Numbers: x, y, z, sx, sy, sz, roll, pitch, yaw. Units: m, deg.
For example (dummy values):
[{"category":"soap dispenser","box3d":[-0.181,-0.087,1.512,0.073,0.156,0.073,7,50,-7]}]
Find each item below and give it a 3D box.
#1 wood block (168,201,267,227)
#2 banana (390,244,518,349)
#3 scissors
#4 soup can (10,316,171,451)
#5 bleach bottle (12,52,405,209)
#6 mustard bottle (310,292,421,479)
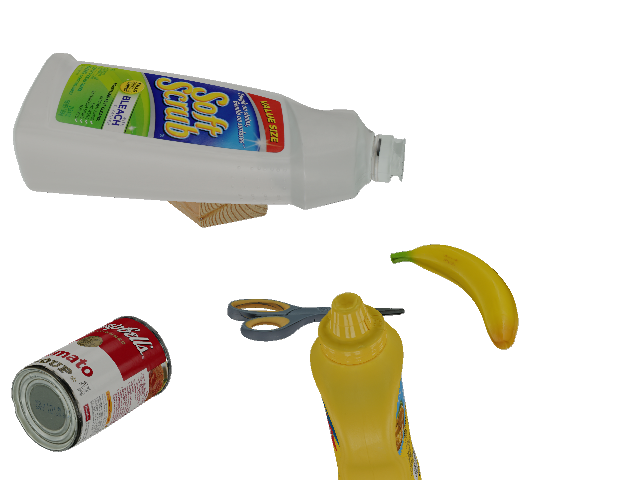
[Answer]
[{"category":"wood block","box3d":[-0.152,-0.099,1.271,0.090,0.090,0.206,-12,29,-32]},{"category":"banana","box3d":[0.155,0.050,1.116,0.069,0.037,0.198,-35,39,-13]},{"category":"scissors","box3d":[-0.005,0.090,1.189,0.201,0.016,0.096,4,22,1]},{"category":"soup can","box3d":[-0.169,0.105,0.792,0.069,0.068,0.102,0,17,33]},{"category":"bleach bottle","box3d":[-0.069,-0.069,0.714,0.251,0.068,0.102,5,45,7]},{"category":"mustard bottle","box3d":[0.029,0.107,0.685,0.058,0.191,0.096,-6,41,6]}]
